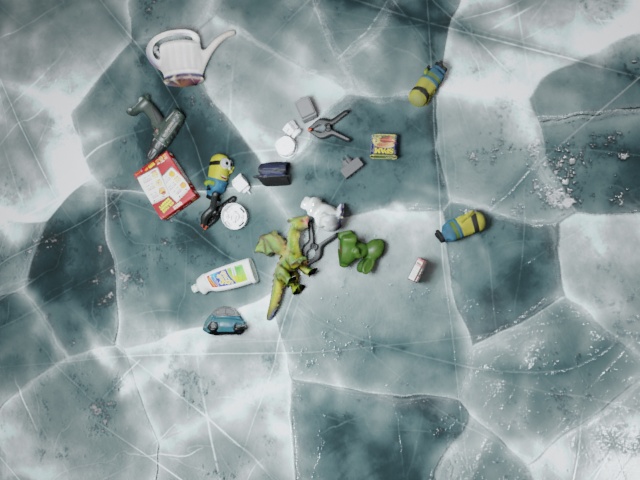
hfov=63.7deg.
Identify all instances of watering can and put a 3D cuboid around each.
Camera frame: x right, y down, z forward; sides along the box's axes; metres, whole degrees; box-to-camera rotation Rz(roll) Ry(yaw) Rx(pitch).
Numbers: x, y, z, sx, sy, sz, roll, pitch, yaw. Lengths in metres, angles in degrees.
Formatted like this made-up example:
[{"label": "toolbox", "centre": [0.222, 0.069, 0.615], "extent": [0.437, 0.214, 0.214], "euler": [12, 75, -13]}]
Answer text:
[{"label": "watering can", "centre": [-0.493, -0.710, 2.000], "extent": [0.348, 0.224, 0.104], "euler": [-7, 0, -6]}]

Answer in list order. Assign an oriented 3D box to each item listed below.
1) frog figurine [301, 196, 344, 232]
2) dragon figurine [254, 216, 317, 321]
[{"label": "frog figurine", "centre": [0.006, -0.095, 1.885], "extent": [0.159, 0.120, 0.141], "euler": [7, 40, 1]}, {"label": "dragon figurine", "centre": [-0.152, 0.082, 1.923], "extent": [0.246, 0.405, 0.122], "euler": [47, 20, 26]}]
